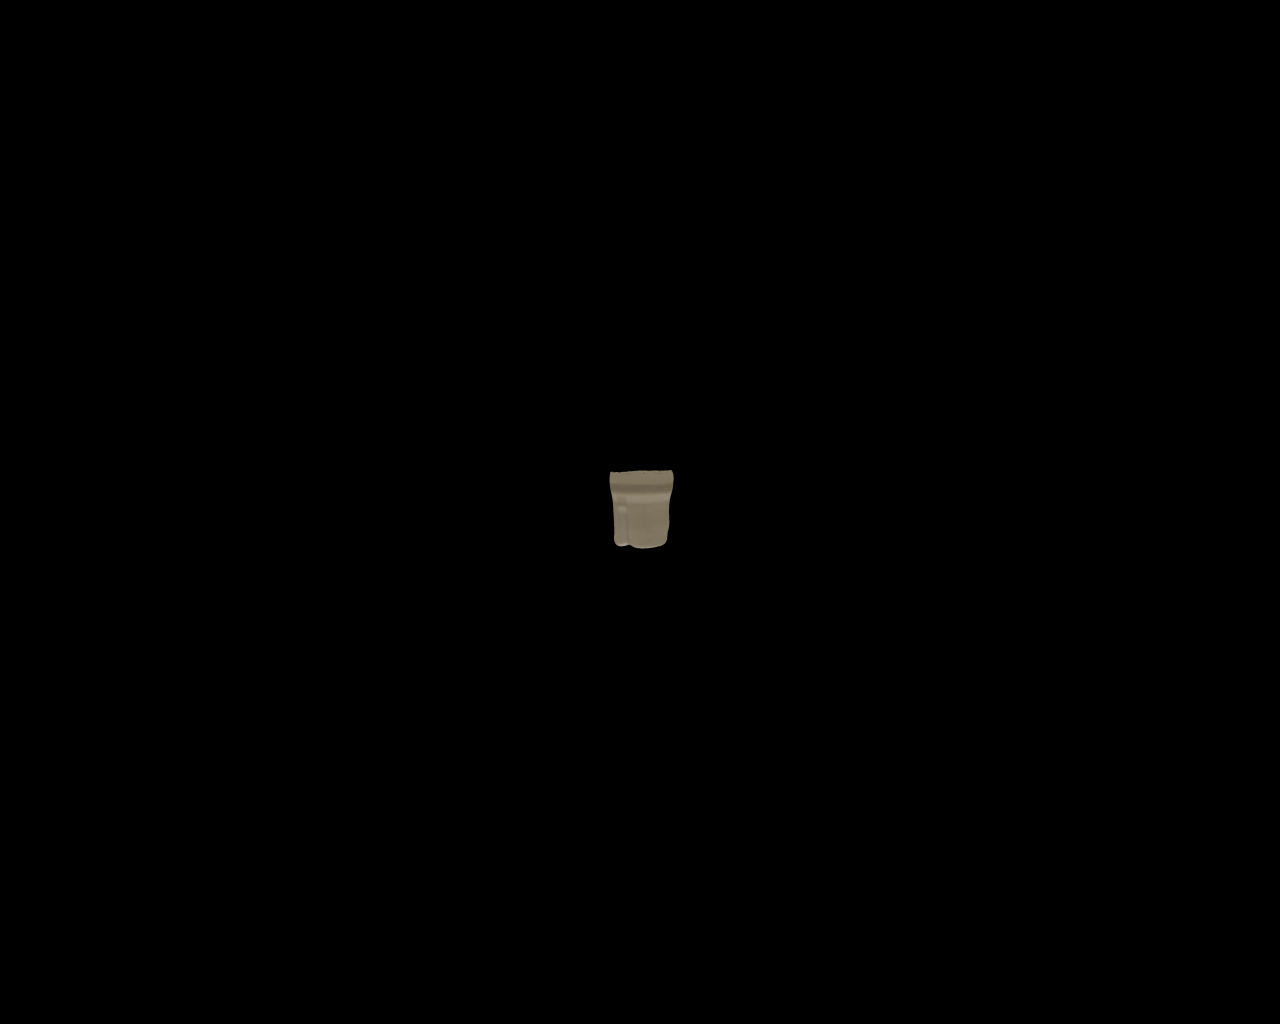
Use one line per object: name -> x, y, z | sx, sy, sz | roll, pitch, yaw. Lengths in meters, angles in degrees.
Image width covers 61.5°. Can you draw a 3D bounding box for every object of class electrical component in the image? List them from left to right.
electrical component -> 0.001, -0.003, 0.650 | 0.040, 0.046, 0.040 | 0, 4, 0
